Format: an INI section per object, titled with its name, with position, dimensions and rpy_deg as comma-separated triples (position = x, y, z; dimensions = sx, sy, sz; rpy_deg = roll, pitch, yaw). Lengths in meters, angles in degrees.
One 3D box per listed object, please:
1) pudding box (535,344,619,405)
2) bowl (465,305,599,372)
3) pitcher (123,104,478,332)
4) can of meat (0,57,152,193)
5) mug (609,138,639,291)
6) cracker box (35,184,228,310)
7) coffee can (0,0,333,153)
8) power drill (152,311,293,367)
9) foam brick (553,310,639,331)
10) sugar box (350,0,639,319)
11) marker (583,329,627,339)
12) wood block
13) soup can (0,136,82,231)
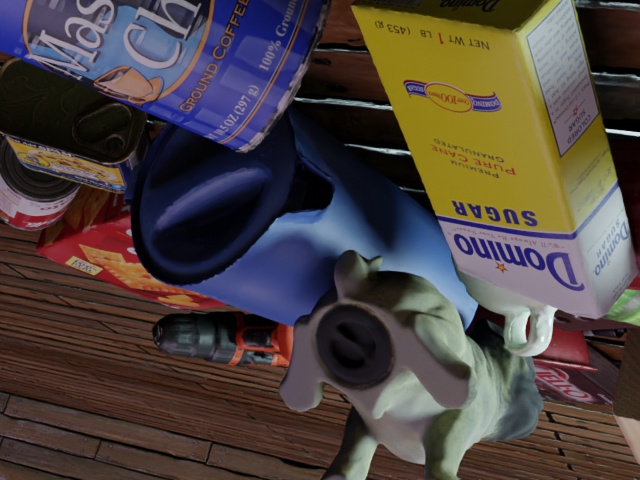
[pudding box]
position = 0.229, 0.124, 1.029
dimensions = 0.090, 0.039, 0.113
rpy_deg = -2, 155, 44
[bowl]
position = 0.149, 0.070, 0.874
dimensions = 0.162, 0.055, 0.162
rpy_deg = 9, 174, 1
[pitcher]
position = -0.005, 0.001, 0.716
dimensions = 0.145, 0.149, 0.242
rpy_deg = -42, 139, 18
[can of meat]
position = -0.166, -0.075, 0.727
dimensions = 0.102, 0.057, 0.084
rpy_deg = 16, 165, 0
[mug]
position = 0.188, -0.016, 0.570
dimensions = 0.117, 0.093, 0.082
rpy_deg = -18, -166, -39
[cracker box]
position = -0.120, -0.001, 0.890
dimensions = 0.164, 0.072, 0.214
rpy_deg = 24, 160, -29
[coffee can]
position = -0.077, -0.110, 0.457
dimensions = 0.140, 0.103, 0.103
rpy_deg = 22, 162, -20
[power drill]
position = -0.041, 0.088, 0.977
dimensions = 0.184, 0.057, 0.188
rpy_deg = 5, 173, -28
[foam brick]
position = 0.191, 0.032, 0.755
dimensions = 0.053, 0.051, 0.078
rpy_deg = 25, 161, -29
[sugar box]
position = 0.086, -0.043, 0.497
dimensions = 0.093, 0.048, 0.176
rpy_deg = 22, 147, 44
[marker]
position = 0.209, 0.073, 0.923
dimensions = 0.121, 0.020, 0.020
rpy_deg = -2, 156, 45
[wood block]
position = 0.315, 0.140, 0.920
dimensions = 0.090, 0.091, 0.206
rpy_deg = 8, 162, 25
[soup can]
position = -0.221, -0.051, 0.830
dimensions = 0.068, 0.068, 0.102
rpy_deg = 21, 162, -16
